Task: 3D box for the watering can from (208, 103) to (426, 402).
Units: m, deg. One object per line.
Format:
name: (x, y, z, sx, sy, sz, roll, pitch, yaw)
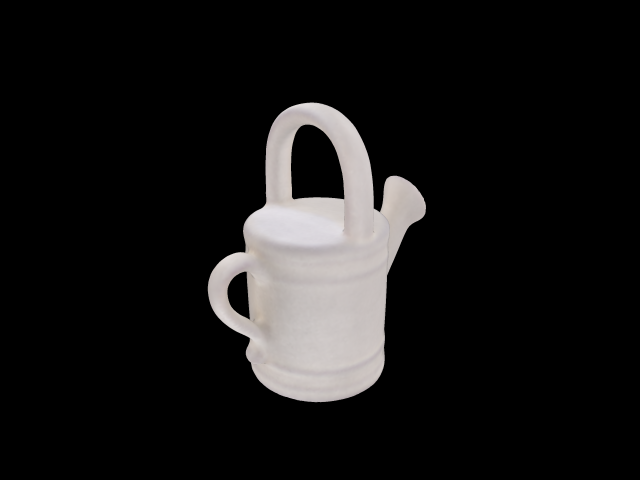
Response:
watering can: (0.002, 0.001, 0.402, 0.100, 0.194, 0.173, 12, 26, 26)
